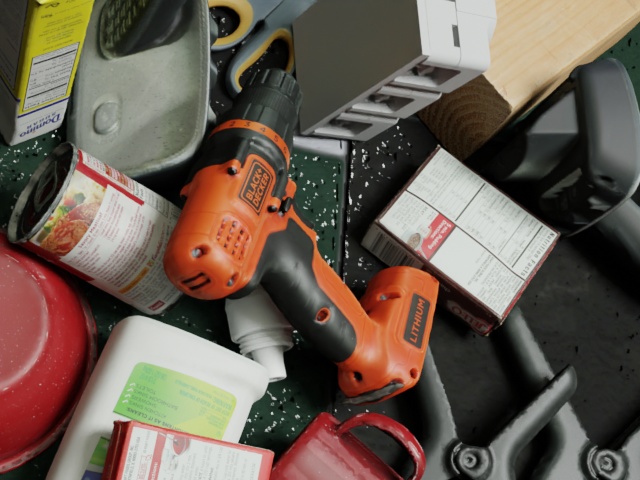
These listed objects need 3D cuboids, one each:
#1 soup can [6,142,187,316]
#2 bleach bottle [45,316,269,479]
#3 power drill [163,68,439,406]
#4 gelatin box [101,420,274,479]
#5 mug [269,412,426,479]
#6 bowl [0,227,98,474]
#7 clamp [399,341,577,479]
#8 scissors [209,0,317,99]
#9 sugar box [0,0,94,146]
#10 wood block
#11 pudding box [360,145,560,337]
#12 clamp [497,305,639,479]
[{"bbox_3d":[-0.127,-0.005,0.646,0.102,0.069,0.068,33,59,-30],"label":"soup can"},{"bbox_3d":[-0.115,0.175,0.600,0.102,0.068,0.250,25,66,-14],"label":"bleach bottle"},{"bbox_3d":[-0.004,0.001,0.673,0.187,0.057,0.184,43,44,-24],"label":"power drill"},{"bbox_3d":[-0.075,0.141,0.575,0.089,0.030,0.073,17,74,-24],"label":"gelatin box"},{"bbox_3d":[0.012,0.149,0.631,0.081,0.117,0.093,42,24,5],"label":"mug"},{"bbox_3d":[-0.206,0.054,0.617,0.162,0.055,0.162,7,66,-18],"label":"bowl"},{"bbox_3d":[0.087,0.137,0.698,0.120,0.039,0.171,22,69,11],"label":"clamp"},{"bbox_3d":[-0.031,-0.188,0.802,0.096,0.016,0.201,31,62,-9],"label":"scissors"},{"bbox_3d":[-0.181,-0.137,0.634,0.048,0.176,0.093,-27,81,-25],"label":"sugar box"},{"bbox_3d":[0.163,-0.160,0.822,0.205,0.090,0.091,-37,84,-28],"label":"wood block"},{"bbox_3d":[0.100,-0.001,0.756,0.113,0.039,0.090,38,60,5],"label":"pudding box"},{"bbox_3d":[0.199,0.154,0.735,0.164,0.036,0.210,8,67,-8],"label":"clamp"}]
